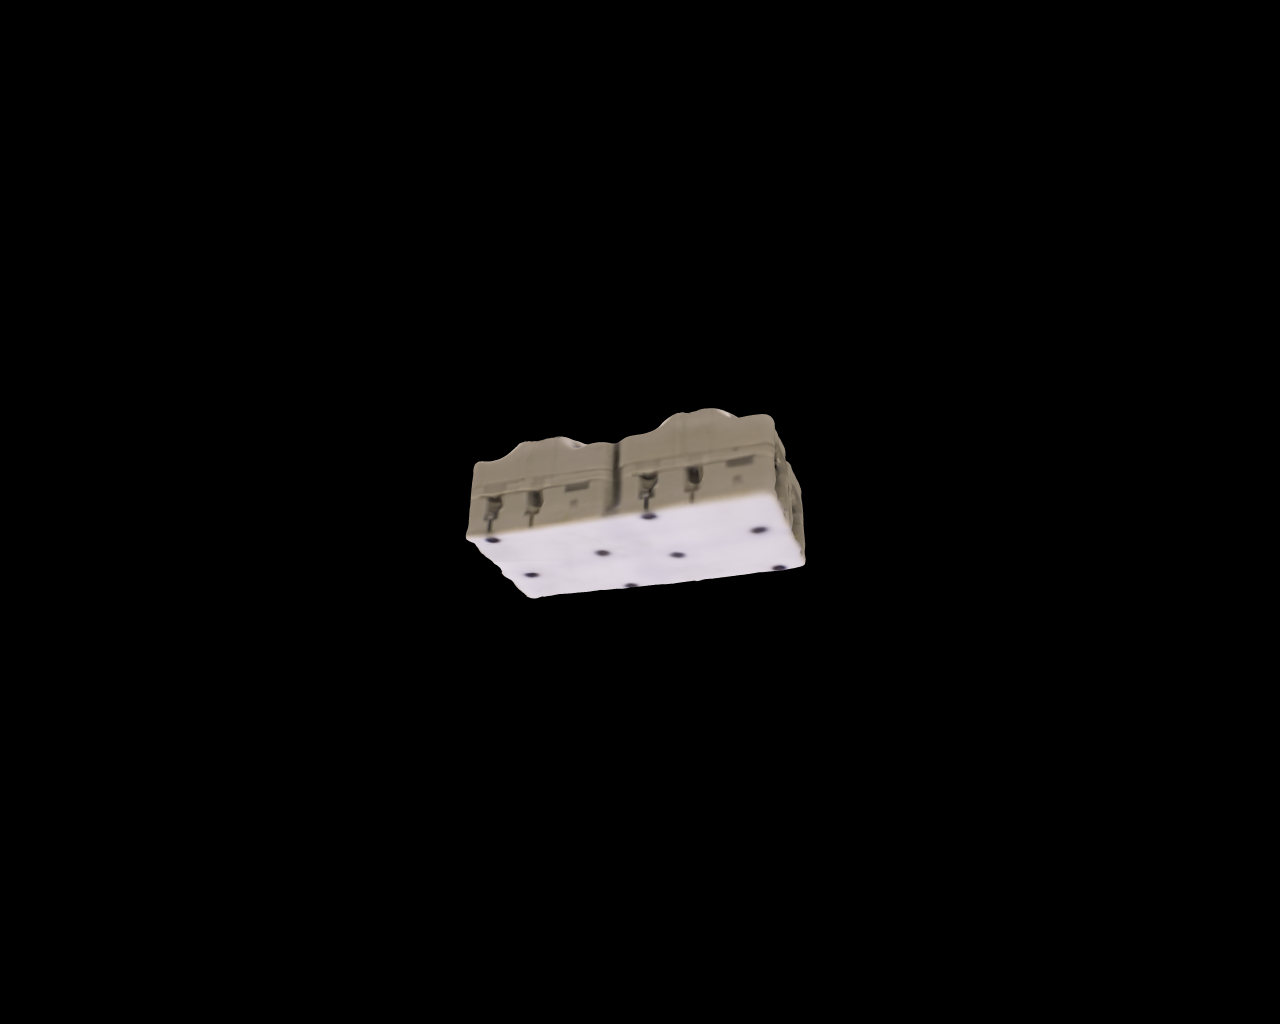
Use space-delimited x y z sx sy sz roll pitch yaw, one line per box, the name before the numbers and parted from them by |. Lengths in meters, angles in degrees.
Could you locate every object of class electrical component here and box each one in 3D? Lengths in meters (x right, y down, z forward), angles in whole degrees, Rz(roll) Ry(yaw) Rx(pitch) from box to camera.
electrical component | 0.001 -0.003 0.650 0.186 0.060 0.105 -8 -28 16
